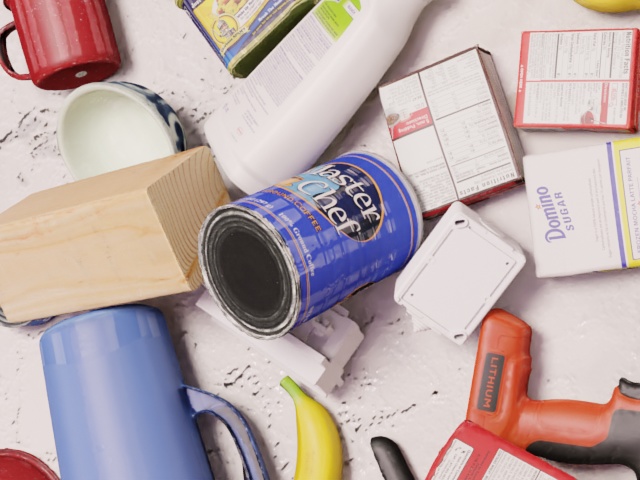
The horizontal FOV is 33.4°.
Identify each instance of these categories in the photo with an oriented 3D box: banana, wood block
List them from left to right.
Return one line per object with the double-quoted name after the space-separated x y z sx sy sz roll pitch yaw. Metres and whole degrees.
-0.176 -0.001 0.878 0.206 0.090 0.090 -11 109 33 "wood block"
-0.024 0.209 0.838 0.069 0.037 0.197 14 66 4 "banana"

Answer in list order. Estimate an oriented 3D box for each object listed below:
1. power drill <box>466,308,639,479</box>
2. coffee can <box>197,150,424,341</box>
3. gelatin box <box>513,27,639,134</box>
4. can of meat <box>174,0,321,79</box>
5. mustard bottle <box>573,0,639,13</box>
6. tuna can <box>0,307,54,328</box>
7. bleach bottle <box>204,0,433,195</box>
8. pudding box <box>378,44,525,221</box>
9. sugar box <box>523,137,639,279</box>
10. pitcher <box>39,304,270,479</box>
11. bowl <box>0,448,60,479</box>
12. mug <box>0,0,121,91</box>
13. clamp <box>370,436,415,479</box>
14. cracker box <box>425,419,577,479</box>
0.205 0.102 0.757 0.188 0.057 0.184 11 89 25 "power drill"
-0.005 0.001 0.794 0.103 0.140 0.103 22 124 37 "coffee can"
0.191 -0.117 0.787 0.089 0.030 0.073 4 90 28 "gelatin box"
-0.057 -0.197 0.891 0.102 0.057 0.084 -40 75 18 "can of meat"
0.225 -0.209 0.761 0.192 0.058 0.096 17 93 25 "mustard bottle"
-0.275 0.038 0.992 0.086 0.033 0.086 -1 87 25 "tuna can"
0.017 -0.147 0.841 0.251 0.068 0.103 -46 42 14 "bleach bottle"
0.102 -0.081 0.823 0.090 0.039 0.113 -20 81 22 "pudding box"
0.238 -0.027 0.755 0.176 0.048 0.093 -8 84 28 "sugar box"
-0.144 0.178 0.883 0.145 0.148 0.243 -30 71 47 "pitcher"
-0.302 0.276 0.982 0.162 0.055 0.162 -1 87 24 "bowl"
-0.237 -0.180 0.953 0.117 0.093 0.081 -17 85 12 "mug"
0.089 0.258 0.814 0.210 0.036 0.164 21 94 24 "clamp"
0.173 0.211 0.699 0.214 0.164 0.072 26 71 19 "cracker box"
